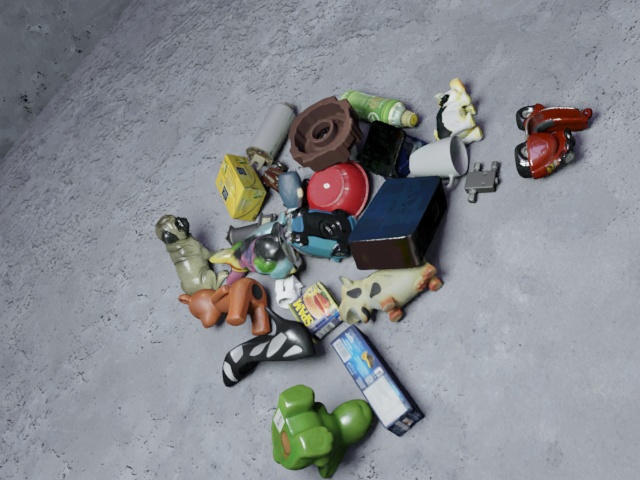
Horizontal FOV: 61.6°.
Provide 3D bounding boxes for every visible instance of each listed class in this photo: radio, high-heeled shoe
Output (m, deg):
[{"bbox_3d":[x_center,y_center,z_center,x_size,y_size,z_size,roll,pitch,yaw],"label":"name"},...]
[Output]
[{"bbox_3d":[0.156,-0.038,1.034,0.131,0.073,0.229,-2,35,31],"label":"radio"},{"bbox_3d":[-0.102,0.243,1.062,0.145,0.086,0.248,44,120,26],"label":"high-heeled shoe"}]

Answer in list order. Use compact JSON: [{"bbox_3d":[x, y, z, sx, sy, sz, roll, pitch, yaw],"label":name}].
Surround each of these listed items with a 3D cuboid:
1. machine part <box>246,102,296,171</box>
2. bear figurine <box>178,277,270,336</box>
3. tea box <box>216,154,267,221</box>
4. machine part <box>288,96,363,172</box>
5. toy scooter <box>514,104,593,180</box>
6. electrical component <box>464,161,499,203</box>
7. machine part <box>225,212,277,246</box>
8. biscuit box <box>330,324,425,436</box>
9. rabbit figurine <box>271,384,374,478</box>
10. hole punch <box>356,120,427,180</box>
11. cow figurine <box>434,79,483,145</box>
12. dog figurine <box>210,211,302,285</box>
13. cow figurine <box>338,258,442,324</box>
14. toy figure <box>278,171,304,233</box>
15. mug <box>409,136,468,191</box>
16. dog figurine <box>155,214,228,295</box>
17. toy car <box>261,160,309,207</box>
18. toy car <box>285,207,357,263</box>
[{"bbox_3d":[-0.130,-0.283,1.441,0.079,0.079,0.243,1,55,35],"label":"machine part"},{"bbox_3d":[-0.215,0.155,1.181,0.196,0.120,0.132,-20,54,24],"label":"bear figurine"},{"bbox_3d":[-0.207,-0.136,1.384,0.170,0.068,0.098,56,130,44],"label":"tea box"},{"bbox_3d":[0.010,-0.237,1.204,0.179,0.056,0.179,-17,56,26],"label":"machine part"},{"bbox_3d":[0.438,-0.194,1.006,0.135,0.075,0.184,-6,52,30],"label":"toy scooter"},{"bbox_3d":[0.322,-0.115,1.064,0.063,0.021,0.094,1,60,34],"label":"electrical component"},{"bbox_3d":[-0.168,-0.021,1.326,0.139,0.039,0.084,-14,62,24],"label":"machine part"},{"bbox_3d":[0.096,0.241,0.945,0.059,0.062,0.203,-41,45,4],"label":"biscuit box"},{"bbox_3d":[0.014,0.326,0.897,0.121,0.170,0.159,51,136,46],"label":"rabbit figurine"},{"bbox_3d":[0.162,-0.195,1.199,0.142,0.092,0.115,35,112,41],"label":"hole punch"},{"bbox_3d":[0.289,-0.273,1.170,0.098,0.068,0.167,-24,48,27],"label":"cow figurine"},{"bbox_3d":[-0.149,0.043,1.208,0.219,0.108,0.192,-27,23,20],"label":"dog figurine"},{"bbox_3d":[0.118,0.089,1.020,0.195,0.085,0.127,-38,44,2],"label":"cow figurine"},{"bbox_3d":[-0.059,-0.080,1.242,0.058,0.154,0.064,-13,15,-16],"label":"toy figure"},{"bbox_3d":[0.242,-0.152,1.115,0.107,0.080,0.109,-7,78,42],"label":"mug"},{"bbox_3d":[-0.324,0.048,1.279,0.121,0.190,0.172,-28,50,15],"label":"dog figurine"},{"bbox_3d":[-0.090,-0.139,1.345,0.089,0.053,0.202,-50,47,-1],"label":"toy car"},{"bbox_3d":[-0.002,-0.003,1.149,0.103,0.162,0.109,119,152,-55],"label":"toy car"}]
